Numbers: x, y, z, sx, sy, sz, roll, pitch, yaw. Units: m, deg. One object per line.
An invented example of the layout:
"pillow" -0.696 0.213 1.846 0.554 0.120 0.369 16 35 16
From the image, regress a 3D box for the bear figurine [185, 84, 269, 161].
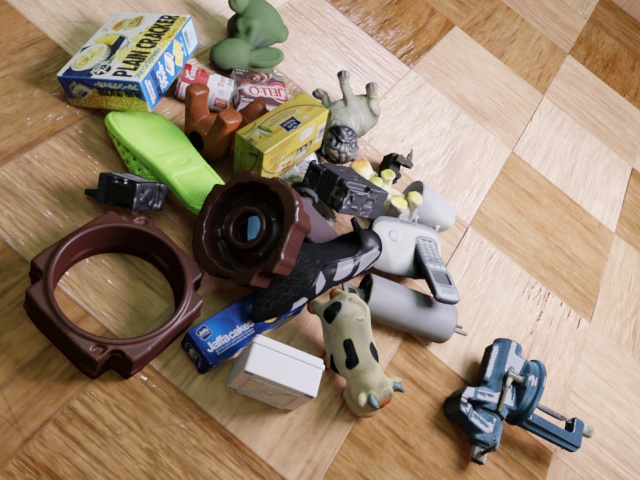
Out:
"bear figurine" -0.142 -0.215 0.967 0.120 0.131 0.196 44 47 19

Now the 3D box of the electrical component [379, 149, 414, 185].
"electrical component" 0.155 -0.149 1.104 0.045 0.102 0.078 13 80 -15

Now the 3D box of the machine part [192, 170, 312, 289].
"machine part" -0.101 -0.014 0.789 0.056 0.179 0.179 34 31 -63

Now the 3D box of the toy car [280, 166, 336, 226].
"toy car" -0.053 -0.090 0.984 0.073 0.056 0.202 -31 77 -37

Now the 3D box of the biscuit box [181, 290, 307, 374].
"biscuit box" -0.109 0.123 0.817 0.203 0.059 0.063 -29 76 -37

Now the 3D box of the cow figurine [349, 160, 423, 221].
"cow figurine" 0.116 -0.085 1.052 0.068 0.098 0.167 -23 53 -31

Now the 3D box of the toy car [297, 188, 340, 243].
"toy car" -0.002 -0.003 0.909 0.202 0.053 0.089 45 57 -41

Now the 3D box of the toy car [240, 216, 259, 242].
"toy car" -0.101 -0.019 0.889 0.103 0.109 0.161 14 63 -44

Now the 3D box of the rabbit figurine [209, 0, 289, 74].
"rabbit figurine" -0.154 -0.404 1.123 0.159 0.121 0.170 37 69 -9

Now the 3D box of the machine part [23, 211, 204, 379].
"machine part" -0.281 0.072 0.750 0.201 0.087 0.201 44 51 4

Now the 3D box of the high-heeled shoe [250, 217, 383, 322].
"high-heeled shoe" 0.000 0.061 0.851 0.249 0.145 0.086 -40 58 -11

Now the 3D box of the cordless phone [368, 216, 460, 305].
"cordless phone" 0.159 0.046 0.940 0.146 0.088 0.184 13 31 -19

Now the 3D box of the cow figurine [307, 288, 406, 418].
"cow figurine" 0.057 0.176 0.818 0.085 0.127 0.194 -16 98 -31

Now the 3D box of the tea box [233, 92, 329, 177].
"tea box" -0.068 -0.173 0.936 0.068 0.098 0.169 39 54 17

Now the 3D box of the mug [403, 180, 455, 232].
"mug" 0.221 -0.052 1.081 0.107 0.081 0.109 25 48 -22

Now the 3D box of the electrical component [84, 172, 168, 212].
"electrical component" -0.303 -0.077 0.825 0.119 0.047 0.075 18 11 25

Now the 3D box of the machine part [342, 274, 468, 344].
"machine part" 0.148 0.120 0.935 0.243 0.079 0.079 20 53 -12

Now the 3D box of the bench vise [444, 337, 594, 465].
"bench vise" 0.339 0.288 0.893 0.241 0.128 0.224 27 50 1

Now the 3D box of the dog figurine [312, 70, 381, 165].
"dog figurine" 0.067 -0.222 1.102 0.172 0.121 0.190 11 63 -31

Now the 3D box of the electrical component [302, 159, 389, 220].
"electrical component" 0.052 -0.088 0.952 0.134 0.058 0.115 4 29 -47
